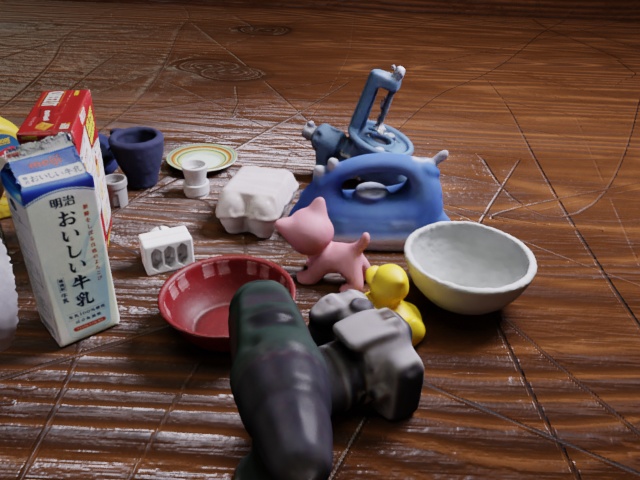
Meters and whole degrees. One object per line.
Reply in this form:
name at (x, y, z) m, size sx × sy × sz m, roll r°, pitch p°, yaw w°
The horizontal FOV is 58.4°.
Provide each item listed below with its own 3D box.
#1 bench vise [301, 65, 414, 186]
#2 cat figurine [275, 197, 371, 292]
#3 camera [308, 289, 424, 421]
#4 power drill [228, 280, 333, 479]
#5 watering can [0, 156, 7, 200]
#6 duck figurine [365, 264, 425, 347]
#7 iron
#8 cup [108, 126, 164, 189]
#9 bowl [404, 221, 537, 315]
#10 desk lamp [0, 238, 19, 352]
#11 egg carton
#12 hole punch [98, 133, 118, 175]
bench vise at (0.069, -0.191, 0.982) m, size 0.207 × 0.220 × 0.121 m, roll 2°, pitch 32°, yaw 1°
cat figurine at (0.007, 0.003, 0.762) m, size 0.127 × 0.118 × 0.067 m, roll 12°, pitch 33°, yaw 16°
camera at (0.018, 0.120, 0.590) m, size 0.137 × 0.101 × 0.142 m, roll -16°, pitch 36°, yaw -26°
power drill at (-0.031, 0.146, 0.443) m, size 0.076 × 0.208 × 0.229 m, roll -6°, pitch 33°, yaw -12°
watering can at (-0.520, -0.082, 0.795) m, size 0.173 × 0.194 × 0.100 m, roll -17°, pitch 36°, yaw -27°
duck figurine at (0.085, 0.072, 0.684) m, size 0.078 × 0.086 × 0.104 m, roll -15°, pitch 36°, yaw -25°
iron at (0.070, -0.070, 0.862) m, size 0.258 × 0.141 × 0.118 m, roll 0°, pitch 32°, yaw -4°
cup at (-0.324, -0.143, 1.000) m, size 0.117 × 0.095 × 0.092 m, roll 24°, pitch 38°, yaw 31°
bowl at (0.189, 0.046, 0.744) m, size 0.167 × 0.075 × 0.167 m, roll 2°, pitch 32°, yaw -1°
desk lamp at (-0.357, 0.105, 0.484) m, size 0.117 × 0.214 × 0.204 m, roll 27°, pitch 40°, yaw 35°
egg carton at (-0.099, -0.066, 0.912) m, size 0.107 × 0.069 × 0.150 m, roll 8°, pitch 32°, yaw 10°
hole punch at (-0.421, -0.162, 1.028) m, size 0.101 × 0.091 × 0.108 m, roll 2°, pitch 32°, yaw -1°
